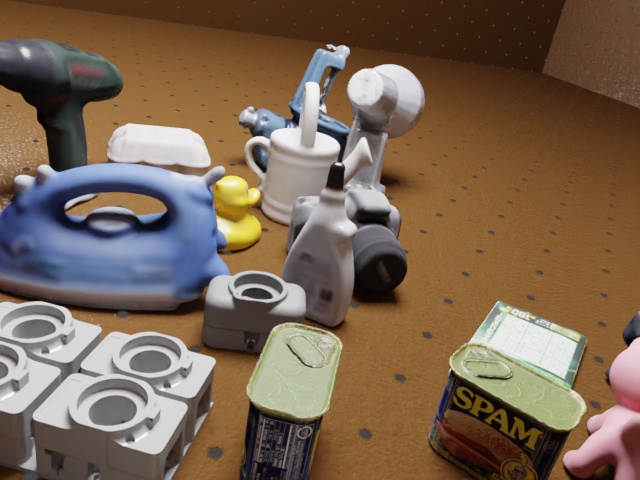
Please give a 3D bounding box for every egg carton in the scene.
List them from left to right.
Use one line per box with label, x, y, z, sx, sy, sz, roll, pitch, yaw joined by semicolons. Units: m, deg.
egg carton;-0.245;-0.130;0.875;0.150;0.069;0.107;1;28;-19

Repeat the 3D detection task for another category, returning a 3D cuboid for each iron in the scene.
iron;-0.218;-0.018;0.579;0.259;0.141;0.118;3;27;-16

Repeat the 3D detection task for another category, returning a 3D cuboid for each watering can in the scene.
watering can;-0.015;-0.125;0.814;0.173;0.194;0.100;-2;29;-25

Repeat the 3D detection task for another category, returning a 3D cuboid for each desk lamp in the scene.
desk lamp;0.081;-0.173;0.926;0.117;0.213;0.204;19;27;17

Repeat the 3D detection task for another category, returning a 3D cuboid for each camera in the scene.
camera;0.043;-0.003;0.697;0.143;0.101;0.136;3;27;-16

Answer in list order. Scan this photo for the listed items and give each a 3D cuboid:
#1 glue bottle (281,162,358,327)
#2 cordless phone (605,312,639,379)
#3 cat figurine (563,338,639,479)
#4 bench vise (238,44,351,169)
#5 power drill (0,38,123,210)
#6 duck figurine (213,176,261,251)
glue bottle;0.005;0.002;0.590;0.078;0.173;0.037;21;28;21
cordless phone;0.359;0.094;0.529;0.094;0.185;0.147;6;26;-10
cat figurine;0.269;0.139;0.481;0.067;0.118;0.128;27;30;29
bench vise;-0.024;-0.222;0.975;0.208;0.220;0.121;-14;35;-40
power drill;-0.335;-0.146;0.716;0.075;0.208;0.230;17;27;12
duck figurine;-0.119;-0.038;0.722;0.105;0.086;0.077;-12;34;-38
